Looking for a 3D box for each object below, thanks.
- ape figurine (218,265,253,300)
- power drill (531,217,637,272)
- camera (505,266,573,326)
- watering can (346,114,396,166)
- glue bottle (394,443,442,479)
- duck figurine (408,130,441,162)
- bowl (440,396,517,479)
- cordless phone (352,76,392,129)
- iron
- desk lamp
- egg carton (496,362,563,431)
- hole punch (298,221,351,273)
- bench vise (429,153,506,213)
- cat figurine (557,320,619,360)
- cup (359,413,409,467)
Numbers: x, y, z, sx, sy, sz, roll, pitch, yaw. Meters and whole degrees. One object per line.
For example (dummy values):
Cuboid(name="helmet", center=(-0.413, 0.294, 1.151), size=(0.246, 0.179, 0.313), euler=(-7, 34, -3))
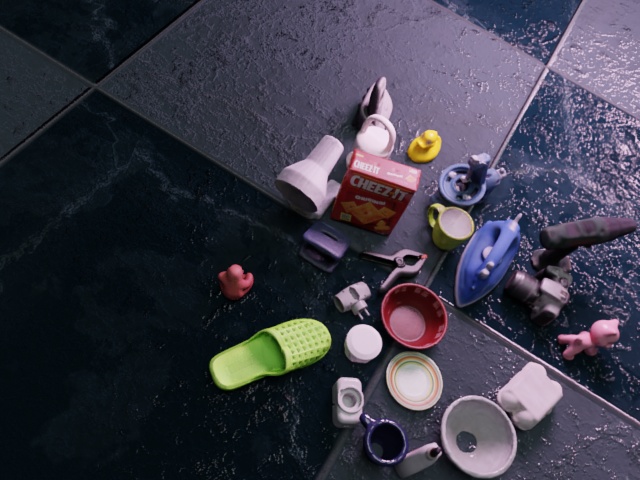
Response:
Cuboid(name="ape figurine", center=(-0.188, 0.087, 1.271), size=(0.078, 0.092, 0.076), euler=(20, 59, -1))
Cuboid(name="power drill", center=(0.638, 0.010, 1.436), size=(0.230, 0.208, 0.075), euler=(-4, 63, -15))
Cuboid(name="camera", center=(0.541, 0.116, 1.418), size=(0.136, 0.101, 0.143), euler=(30, 59, 5))
Cuboid(name="watering can", center=(0.134, -0.237, 1.465), size=(0.101, 0.194, 0.173), euler=(23, 59, 0))
Cuboid(name="glue bottle", center=(0.204, 0.427, 1.126), size=(0.078, 0.173, 0.037), euler=(-25, 69, -24))
Cuboid(name="duck figurine", center=(0.298, -0.270, 1.583), size=(0.105, 0.086, 0.077), euler=(-29, 71, -25))
Cuboid(name="bowl", center=(0.323, 0.422, 1.214), size=(0.167, 0.074, 0.167), euler=(6, 61, -10))
Cuboid(name="cordless phone", center=(0.162, -0.388, 1.560), size=(0.094, 0.185, 0.148), euler=(22, 59, 0))
Cuboid(name="iron", center=(0.419, 0.046, 1.404), size=(0.118, 0.141, 0.259), euler=(33, 60, 7))
Cuboid(name="desk lamp", center=(-0.019, -0.140, 1.365), size=(0.118, 0.213, 0.203), euler=(32, 60, 6))
Cuboid(name="egg carton", center=(0.471, 0.352, 1.289), size=(0.150, 0.069, 0.107), euler=(-34, 73, -26))
Cuboid(name="hole punch", center=(0.013, 0.005, 1.363), size=(0.108, 0.091, 0.101), euler=(31, 59, 5))
Cuboid(name="bench vise", center=(0.394, -0.170, 1.472), size=(0.208, 0.219, 0.121), euler=(-36, 74, -27))
Cuboid(name="cat figurine", center=(0.655, 0.233, 1.370), size=(0.128, 0.117, 0.067), euler=(-8, 64, -17))
Cuboid(name="cup", center=(0.113, 0.408, 1.162), size=(0.092, 0.095, 0.117), euler=(-36, 75, -27))
